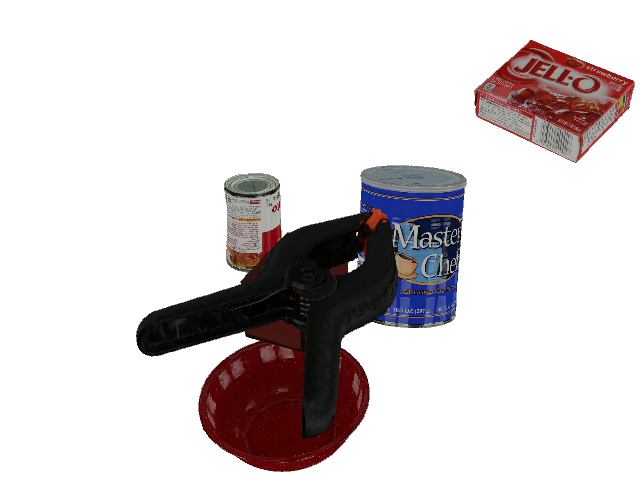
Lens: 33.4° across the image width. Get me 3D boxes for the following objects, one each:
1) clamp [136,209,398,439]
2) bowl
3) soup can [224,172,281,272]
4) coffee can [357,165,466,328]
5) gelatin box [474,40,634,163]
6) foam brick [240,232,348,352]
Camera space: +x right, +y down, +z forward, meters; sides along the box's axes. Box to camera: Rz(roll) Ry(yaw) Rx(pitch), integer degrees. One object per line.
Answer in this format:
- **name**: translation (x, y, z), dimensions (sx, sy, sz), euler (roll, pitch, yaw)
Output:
- **clamp**: translation (-0.003, 0.040, 0.594), dimensions (0.120, 0.039, 0.171), euler (35, 51, 26)
- **bowl**: translation (-0.031, 0.164, 1.010), dimensions (0.162, 0.055, 0.162), euler (-5, 38, 4)
- **soup can**: translation (-0.081, -0.022, 1.276), dimensions (0.068, 0.102, 0.068), euler (0, 27, 0)
- **coffee can**: translation (0.087, 0.004, 1.053), dimensions (0.103, 0.140, 0.103), euler (2, 14, -1)
- **gelatin box**: translation (0.167, -0.103, 0.769), dimensions (0.089, 0.030, 0.073), euler (31, 57, 29)
- **foam brick**: translation (-0.018, 0.038, 0.800), dimensions (0.053, 0.051, 0.078), euler (13, 35, 23)
